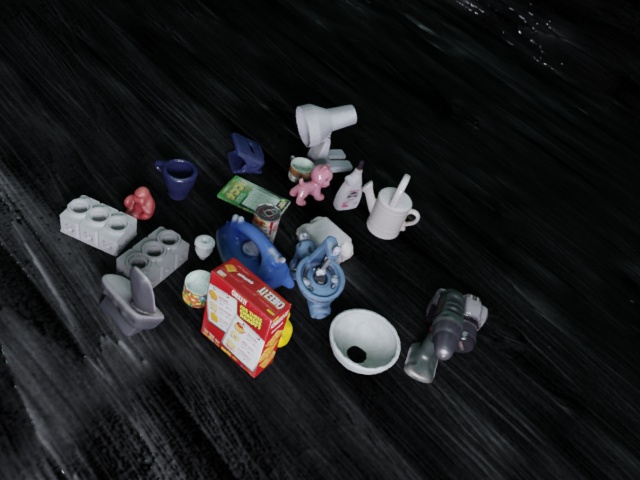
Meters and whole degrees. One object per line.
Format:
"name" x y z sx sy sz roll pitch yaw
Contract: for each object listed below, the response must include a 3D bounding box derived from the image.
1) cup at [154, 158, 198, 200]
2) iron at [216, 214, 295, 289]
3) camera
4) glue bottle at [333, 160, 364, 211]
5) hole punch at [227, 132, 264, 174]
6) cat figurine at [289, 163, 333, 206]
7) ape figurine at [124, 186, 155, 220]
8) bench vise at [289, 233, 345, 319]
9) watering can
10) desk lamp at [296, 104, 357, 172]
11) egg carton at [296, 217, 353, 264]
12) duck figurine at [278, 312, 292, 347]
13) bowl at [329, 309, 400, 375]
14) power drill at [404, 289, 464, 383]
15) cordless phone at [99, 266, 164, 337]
"cup" -0.383 -0.157 1.507 0.117 0.095 0.092 22 44 2
"iron" -0.167 0.018 1.380 0.119 0.141 0.257 -26 60 -37
"camera" 0.343 0.199 1.417 0.143 0.101 0.137 21 44 1
"glue bottle" 0.094 -0.158 1.625 0.078 0.173 0.037 -14 53 -30
"hole punch" -0.212 -0.255 1.669 0.101 0.091 0.108 -3 48 -22
"cat figurine" -0.015 -0.170 1.638 0.128 0.118 0.067 -21 57 -34
"ape figurine" -0.445 -0.096 1.427 0.076 0.092 0.077 -27 60 -37
"bench vise" -0.015 0.051 1.347 0.122 0.220 0.207 -19 56 -34
"watering can" 0.197 -0.104 1.594 0.173 0.194 0.101 12 44 -9
"desk lamp" 0.017 -0.312 1.720 0.204 0.213 0.117 -7 50 -25
"egg carton" 0.014 0.005 1.510 0.150 0.069 0.107 41 47 20
"duck figurine" -0.094 0.181 1.287 0.078 0.086 0.104 6 45 -14
"bowl" 0.094 0.243 1.302 0.167 0.075 0.167 10 44 -10
"power drill" 0.263 0.226 1.284 0.075 0.208 0.230 23 44 4
"cordless phone" -0.391 0.098 1.188 0.147 0.185 0.094 38 47 18
